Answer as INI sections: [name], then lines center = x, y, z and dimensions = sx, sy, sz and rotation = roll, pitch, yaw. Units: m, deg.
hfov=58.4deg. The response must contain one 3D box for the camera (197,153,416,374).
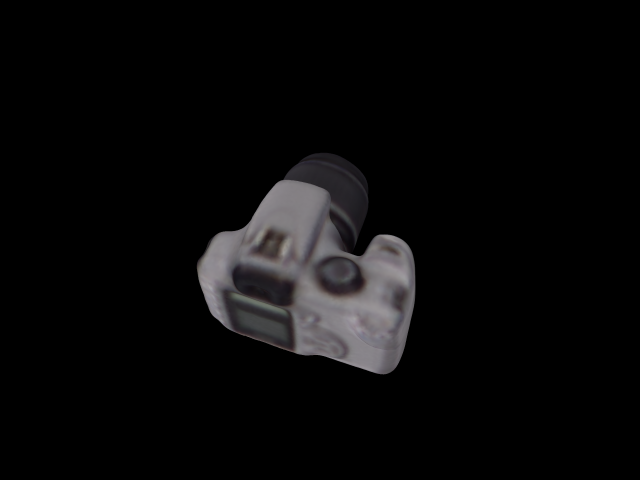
[camera]
center = 0.004, 0.001, 0.400
dimensions = 0.143, 0.101, 0.137
rotation = 15, 54, 12
